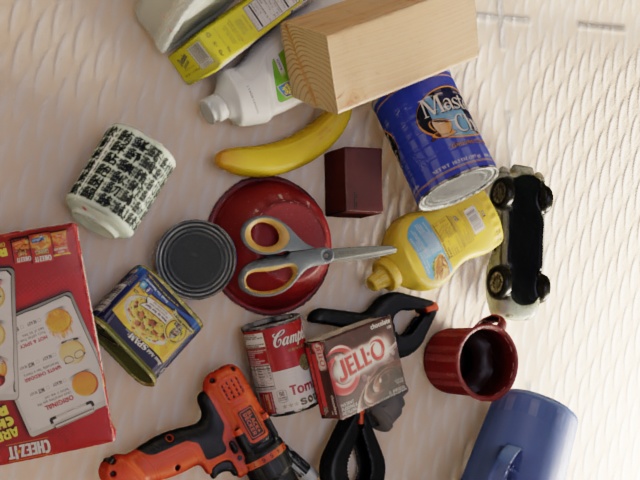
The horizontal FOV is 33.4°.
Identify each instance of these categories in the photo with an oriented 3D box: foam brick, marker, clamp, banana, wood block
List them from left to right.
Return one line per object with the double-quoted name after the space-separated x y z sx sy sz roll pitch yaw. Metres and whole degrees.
-0.048 0.232 1.199 0.121 0.020 0.020 46 67 -17 "marker"
-0.032 -0.114 1.223 0.197 0.037 0.069 -34 117 -22 "banana"
0.030 0.299 1.215 0.164 0.036 0.210 2 83 -44 "clamp"
0.039 -0.067 1.255 0.052 0.051 0.078 2 84 -28 "foam brick"
0.064 0.104 1.262 0.171 0.039 0.120 -35 107 -29 "clamp"
0.070 -0.222 1.187 0.205 0.090 0.091 -25 122 -27 "wood block"

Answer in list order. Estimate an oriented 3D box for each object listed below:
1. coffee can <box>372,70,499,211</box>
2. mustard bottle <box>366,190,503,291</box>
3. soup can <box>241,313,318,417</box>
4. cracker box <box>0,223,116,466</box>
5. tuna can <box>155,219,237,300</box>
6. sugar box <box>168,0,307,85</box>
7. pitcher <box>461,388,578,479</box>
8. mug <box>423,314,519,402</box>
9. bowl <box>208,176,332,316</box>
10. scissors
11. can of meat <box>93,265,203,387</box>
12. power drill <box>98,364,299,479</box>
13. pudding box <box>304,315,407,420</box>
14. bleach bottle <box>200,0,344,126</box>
0.135 -0.120 1.257 0.102 0.103 0.140 -14 71 -29 "coffee can"
0.131 0.007 1.294 0.191 0.058 0.096 -33 100 -27 "mustard bottle"
-0.044 0.138 1.182 0.068 0.069 0.102 -14 93 -29 "soup can"
-0.296 0.101 1.024 0.164 0.072 0.214 -10 92 -9 "cracker box"
-0.132 0.021 1.144 0.086 0.034 0.086 0 91 0 "tuna can"
-0.078 -0.245 1.182 0.176 0.093 0.048 -45 106 -25 "sugar box"
0.225 0.303 1.275 0.145 0.149 0.242 29 69 -17 "pitcher"
0.185 0.138 1.299 0.093 0.082 0.117 41 68 -20 "mug"
-0.045 0.004 1.200 0.161 0.055 0.162 3 84 -29 "bowl"
-0.008 0.001 1.178 0.201 0.016 0.096 -22 97 -29 "scissors"
-0.185 0.088 1.116 0.102 0.058 0.083 49 64 -16 "can of meat"
-0.122 0.249 1.120 0.187 0.057 0.184 -28 88 -25 "power drill"
0.040 0.141 1.190 0.113 0.039 0.090 -17 96 -45 "pudding box"
-0.033 -0.209 1.219 0.250 0.068 0.102 -33 112 -25 "bleach bottle"
